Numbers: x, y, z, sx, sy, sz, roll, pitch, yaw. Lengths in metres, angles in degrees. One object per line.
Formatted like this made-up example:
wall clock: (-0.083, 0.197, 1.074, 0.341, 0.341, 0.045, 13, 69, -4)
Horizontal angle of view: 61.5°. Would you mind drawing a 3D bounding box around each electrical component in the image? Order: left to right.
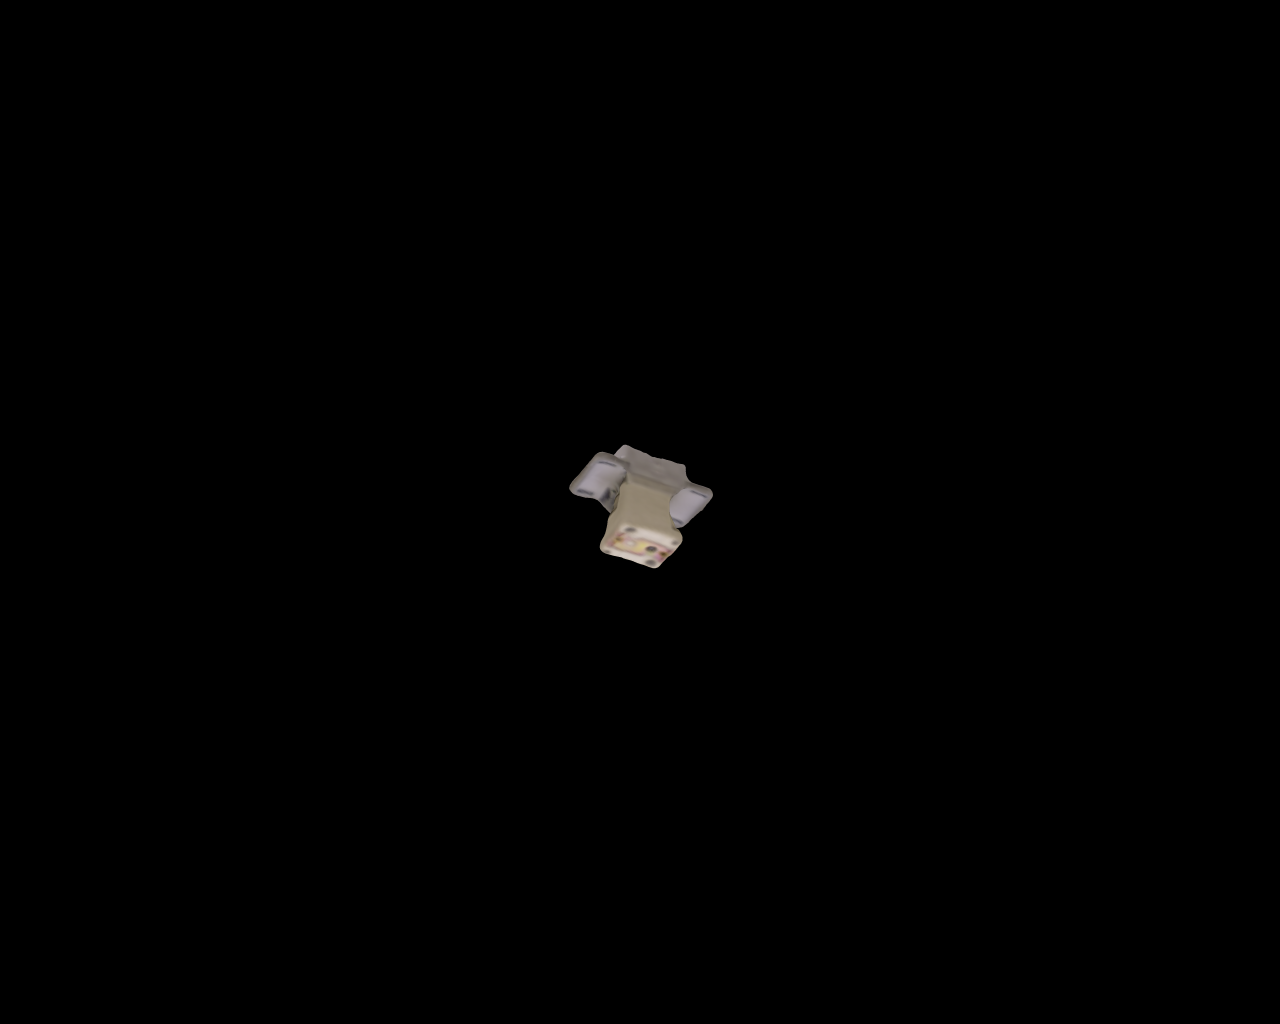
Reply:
electrical component: (0.001, -0.003, 0.650, 0.081, 0.064, 0.042, 17, -40, -22)
